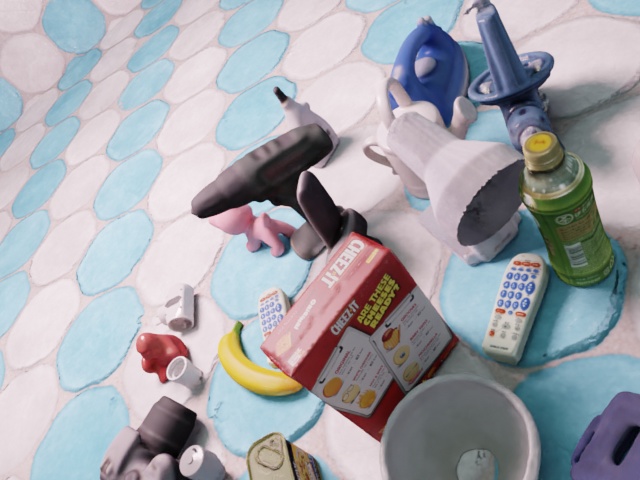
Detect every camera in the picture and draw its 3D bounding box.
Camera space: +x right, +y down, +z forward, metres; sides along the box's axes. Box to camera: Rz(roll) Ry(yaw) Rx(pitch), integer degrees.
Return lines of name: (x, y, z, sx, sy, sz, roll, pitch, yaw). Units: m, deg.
camera: (-0.230, 0.296, 0.807, 0.142, 0.101, 0.137, 10, 63, 41)

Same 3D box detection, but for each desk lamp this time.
desk lamp: (0.173, -0.059, 0.715, 0.118, 0.214, 0.202, -43, 42, -1)

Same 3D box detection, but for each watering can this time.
watering can: (0.140, -0.160, 0.837, 0.172, 0.195, 0.100, -28, 44, 15)

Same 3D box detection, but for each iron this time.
iron: (0.173, -0.291, 0.961, 0.118, 0.142, 0.258, 0, 56, 37)

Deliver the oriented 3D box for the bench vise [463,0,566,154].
bench vise: (0.269, -0.217, 0.769, 0.121, 0.220, 0.207, -33, 43, 10)

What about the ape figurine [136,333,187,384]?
ape figurine: (-0.264, 0.182, 0.934, 0.077, 0.092, 0.076, -6, 53, 33)

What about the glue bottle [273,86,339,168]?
glue bottle: (-0.032, -0.210, 1.024, 0.037, 0.174, 0.078, 15, 66, 43)

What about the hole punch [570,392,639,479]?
hole punch: (0.284, 0.196, 0.512, 0.100, 0.091, 0.109, 25, 73, 46)

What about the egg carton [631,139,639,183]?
egg carton: (0.424, -0.073, 0.647, 0.107, 0.070, 0.150, -23, 45, 20)

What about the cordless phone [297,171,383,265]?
cordless phone: (0.007, 0.003, 0.809, 0.094, 0.186, 0.147, -15, 49, 27)

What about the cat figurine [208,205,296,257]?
cat figurine: (-0.125, -0.032, 0.987, 0.127, 0.118, 0.067, 5, 60, 39)

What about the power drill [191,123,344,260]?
power drill: (-0.056, -0.064, 0.894, 0.229, 0.209, 0.075, -42, 42, 0)

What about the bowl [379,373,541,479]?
bowl: (0.151, 0.229, 0.597, 0.167, 0.075, 0.167, -20, 46, 23)
